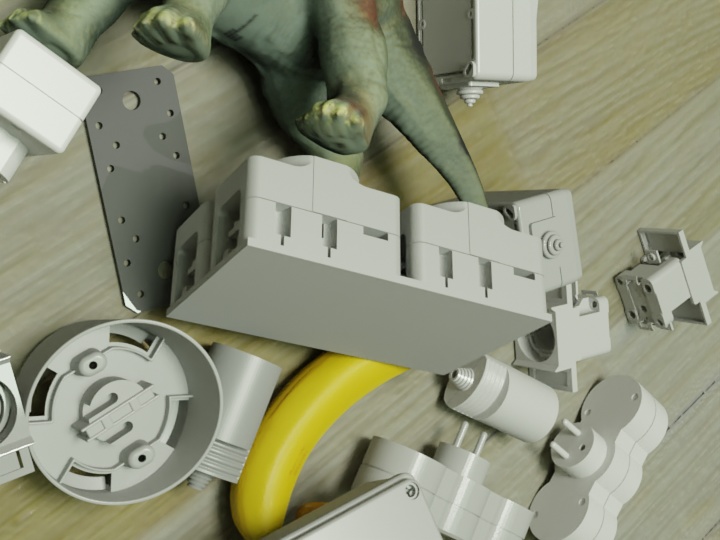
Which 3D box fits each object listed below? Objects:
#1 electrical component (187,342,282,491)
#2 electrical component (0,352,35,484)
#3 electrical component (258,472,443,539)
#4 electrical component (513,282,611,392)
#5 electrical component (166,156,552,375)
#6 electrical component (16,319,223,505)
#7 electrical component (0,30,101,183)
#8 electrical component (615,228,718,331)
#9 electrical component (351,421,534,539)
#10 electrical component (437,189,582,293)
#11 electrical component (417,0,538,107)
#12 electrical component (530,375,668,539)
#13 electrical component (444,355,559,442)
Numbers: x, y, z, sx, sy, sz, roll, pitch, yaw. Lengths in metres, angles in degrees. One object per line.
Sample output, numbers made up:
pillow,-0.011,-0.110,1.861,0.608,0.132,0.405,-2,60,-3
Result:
electrical component,-0.080,0.087,0.618,0.043,0.043,0.081,27,78,-32
electrical component,-0.195,0.066,0.526,0.042,0.064,0.081,-19,104,-33
electrical component,-0.001,0.186,0.605,0.109,0.056,0.108,-21,87,-33
electrical component,0.145,0.043,0.768,0.064,0.042,0.081,-9,99,-35
electrical component,0.000,0.000,0.606,0.186,0.105,0.060,14,62,-27
electrical component,-0.131,0.073,0.569,0.099,0.064,0.099,-3,95,-34
electrical component,-0.176,-0.067,0.517,0.047,0.083,0.075,37,73,-30
electrical component,0.234,0.011,0.826,0.064,0.042,0.081,-32,109,-27
electrical component,0.063,0.138,0.712,0.138,0.052,0.073,32,75,-31
electrical component,0.102,-0.019,0.702,0.061,0.096,0.061,-17,102,-36
electrical component,0.078,-0.154,0.697,0.061,0.062,0.096,-4,96,-34
electrical component,0.164,0.135,0.781,0.074,0.052,0.138,41,71,-29
electrical component,0.093,0.085,0.734,0.081,0.043,0.043,28,78,-32
